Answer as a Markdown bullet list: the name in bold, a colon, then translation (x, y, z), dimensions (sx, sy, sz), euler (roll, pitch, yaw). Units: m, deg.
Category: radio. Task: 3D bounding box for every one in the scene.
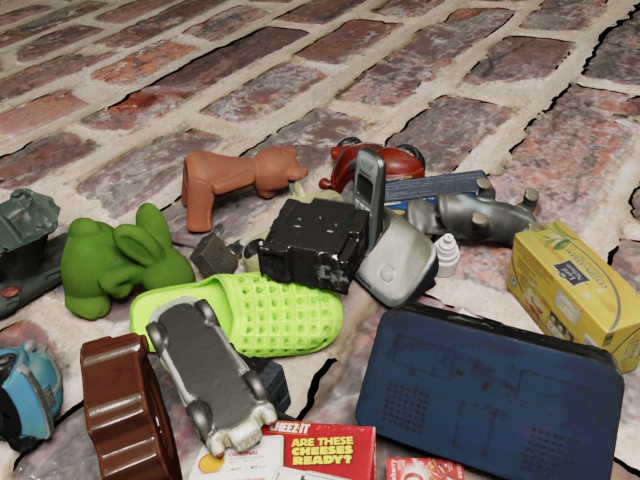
- **radio**: translation (0.159, 0.146, 0.519), dimensions (0.230, 0.131, 0.073), euler (12, 5, 21)

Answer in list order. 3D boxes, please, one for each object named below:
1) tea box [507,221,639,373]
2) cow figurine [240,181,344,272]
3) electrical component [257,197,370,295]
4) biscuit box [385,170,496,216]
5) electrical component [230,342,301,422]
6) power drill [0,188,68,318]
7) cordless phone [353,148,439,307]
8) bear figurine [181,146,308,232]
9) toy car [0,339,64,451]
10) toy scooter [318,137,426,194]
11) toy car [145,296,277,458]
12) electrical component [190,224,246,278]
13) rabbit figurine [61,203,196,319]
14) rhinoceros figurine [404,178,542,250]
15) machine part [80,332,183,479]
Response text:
- **tea box**: translation (0.296, 0.068, 0.627), dimensions (0.068, 0.098, 0.170), euler (-15, 42, -8)
- **cow figurine**: translation (-0.034, -0.009, 0.785), dimensions (0.127, 0.085, 0.195), euler (31, 53, 29)
- **electrical component**: translation (-0.001, -0.002, 0.663), dimensions (0.115, 0.058, 0.134), euler (10, 38, 13)
- **biscuit box**: translation (0.161, -0.056, 0.823), dimensions (0.203, 0.059, 0.063), euler (-7, 38, 1)
- **electrical component**: translation (-0.060, 0.167, 0.582), dimensions (0.119, 0.074, 0.048), euler (14, 44, 30)
- **power drill**: translation (-0.418, 0.037, 0.708), dimensions (0.086, 0.207, 0.232), euler (44, 50, 14)
- **cordless phone**: translation (0.092, -0.019, 0.695), dimensions (0.089, 0.184, 0.147), euler (-21, 42, -23)
- **bear figurine**: translation (-0.127, -0.096, 0.896), dimensions (0.196, 0.131, 0.120), euler (-3, 38, -24)
- **toy car**: translation (-0.356, 0.169, 0.618), dimensions (0.162, 0.109, 0.103), euler (-6, 16, 19)
- **toy scooter**: translation (0.075, -0.113, 0.894), dimensions (0.184, 0.075, 0.135), euler (21, 47, 34)
- **toy car**: translation (-0.115, 0.129, 0.543), dimensions (0.073, 0.056, 0.202), euler (-26, 46, -21)
- **electrical component**: translation (-0.138, 0.029, 0.766), dimensions (0.045, 0.078, 0.102), euler (-18, 24, 28)
- **rabbit figurine**: translation (-0.250, 0.027, 0.740), dimensions (0.170, 0.159, 0.121), euler (13, 32, 1)
- **rhinoceros figurine**: translation (0.214, -0.030, 0.751), dimensions (0.190, 0.112, 0.073), euler (6, 68, -4)
- **machine part**: translation (-0.178, 0.177, 0.519), dimensions (0.056, 0.179, 0.179), euler (-16, 41, -15)
